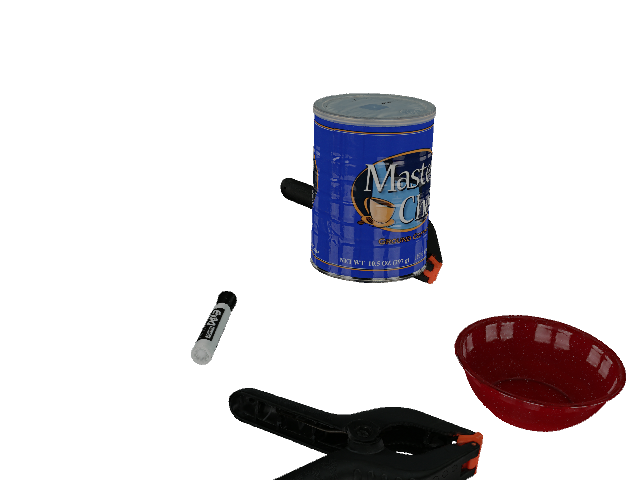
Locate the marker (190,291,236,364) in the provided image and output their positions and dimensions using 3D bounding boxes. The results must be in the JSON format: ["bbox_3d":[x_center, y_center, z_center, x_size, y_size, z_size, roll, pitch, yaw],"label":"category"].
[{"bbox_3d":[-0.097,0.079,0.994,0.020,0.020,0.121,0,22,8],"label":"marker"}]

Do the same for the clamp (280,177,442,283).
[{"bbox_3d":[0.061,-0.026,1.259,0.164,0.036,0.210,-15,51,-29],"label":"clamp"}]

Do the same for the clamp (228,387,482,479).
[{"bbox_3d":[0.020,0.143,0.687,0.171,0.039,0.120,4,35,1],"label":"clamp"}]

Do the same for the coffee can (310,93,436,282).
[{"bbox_3d":[0.043,-0.047,0.911,0.103,0.140,0.103,1,19,-1],"label":"coffee can"}]

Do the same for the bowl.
[{"bbox_3d":[0.206,0.134,1.022,0.162,0.055,0.162,4,26,-2],"label":"bowl"}]
